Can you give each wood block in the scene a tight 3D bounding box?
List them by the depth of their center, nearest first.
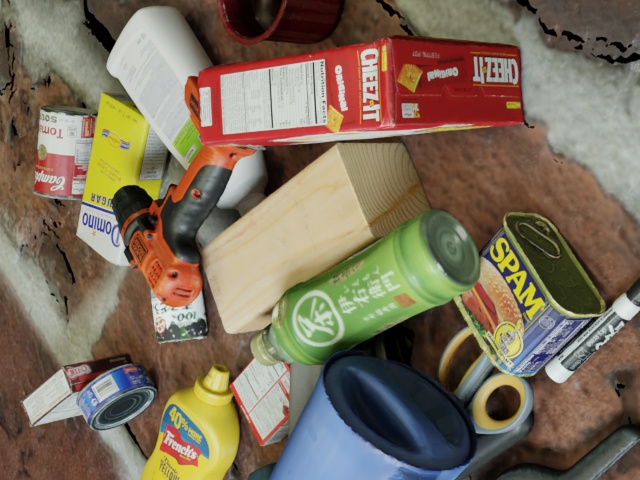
[{"bbox_3d":[-0.006,0.002,0.959,0.206,0.090,0.090,-34,69,40],"label":"wood block"}]

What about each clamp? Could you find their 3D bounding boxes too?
[{"bbox_3d":[0.192,0.218,0.820,0.172,0.039,0.120,-27,70,38],"label":"clamp"},{"bbox_3d":[0.082,0.193,0.927,0.165,0.036,0.210,36,115,37],"label":"clamp"}]

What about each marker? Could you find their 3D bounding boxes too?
[{"bbox_3d":[0.214,0.065,0.799,0.121,0.020,0.020,-52,59,34],"label":"marker"}]

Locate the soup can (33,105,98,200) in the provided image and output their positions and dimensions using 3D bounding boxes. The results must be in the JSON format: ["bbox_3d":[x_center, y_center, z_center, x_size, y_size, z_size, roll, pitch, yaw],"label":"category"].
[{"bbox_3d":[-0.298,-0.103,1.252,0.069,0.068,0.102,18,105,42],"label":"soup can"}]

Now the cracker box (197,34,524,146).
[{"bbox_3d":[0.030,-0.118,0.863,0.214,0.163,0.072,0,96,45],"label":"cracker box"}]

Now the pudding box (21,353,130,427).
[{"bbox_3d":[-0.282,0.175,1.246,0.114,0.089,0.039,-39,68,40],"label":"pudding box"}]

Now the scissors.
[{"bbox_3d":[0.108,0.166,0.869,0.096,0.016,0.202,32,109,38],"label":"scissors"}]

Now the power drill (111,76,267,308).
[{"bbox_3d":[-0.130,-0.055,1.004,0.185,0.057,0.188,50,121,47],"label":"power drill"}]

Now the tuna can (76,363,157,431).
[{"bbox_3d":[-0.227,0.176,1.195,0.034,0.085,0.086,55,128,24],"label":"tuna can"}]

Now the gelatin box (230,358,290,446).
[{"bbox_3d":[-0.043,0.148,1.051,0.089,0.030,0.073,-50,59,34],"label":"gelatin box"}]

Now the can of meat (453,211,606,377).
[{"bbox_3d":[0.156,0.043,0.822,0.084,0.057,0.102,-55,48,37],"label":"can of meat"}]

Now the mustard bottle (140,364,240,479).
[{"bbox_3d":[-0.131,0.213,1.123,0.096,0.058,0.192,38,118,36],"label":"mustard bottle"}]

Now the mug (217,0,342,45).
[{"bbox_3d":[-0.042,-0.223,0.981,0.117,0.081,0.093,6,98,44],"label":"mug"}]

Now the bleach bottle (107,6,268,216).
[{"bbox_3d":[-0.125,-0.117,1.087,0.251,0.067,0.103,58,133,20],"label":"bleach bottle"}]

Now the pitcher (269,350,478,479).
[{"bbox_3d":[0.014,0.223,0.850,0.145,0.149,0.243,37,117,19],"label":"pitcher"}]

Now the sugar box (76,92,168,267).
[{"bbox_3d":[-0.221,-0.068,1.195,0.093,0.048,0.176,31,113,40],"label":"sugar box"}]
